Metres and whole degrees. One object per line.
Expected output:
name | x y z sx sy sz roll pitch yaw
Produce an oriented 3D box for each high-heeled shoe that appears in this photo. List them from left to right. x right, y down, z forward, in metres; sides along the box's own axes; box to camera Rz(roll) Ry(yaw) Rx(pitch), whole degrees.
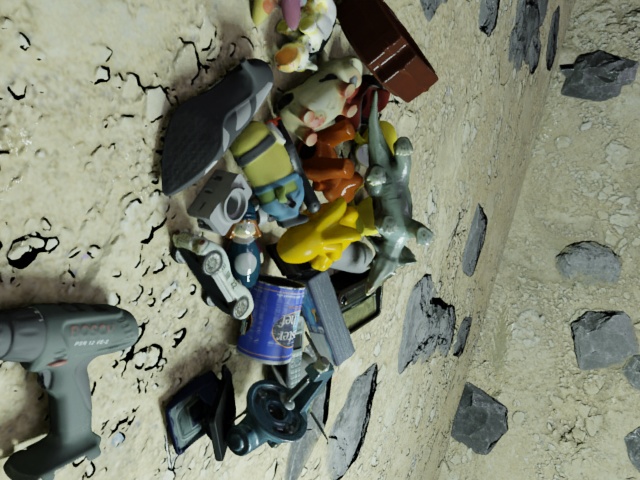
high-heeled shoe | -0.152 -0.168 0.799 0.248 0.086 0.145 -56 178 -1

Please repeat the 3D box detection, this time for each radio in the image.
radio | 0.070 0.142 1.269 0.229 0.073 0.131 -20 120 -55

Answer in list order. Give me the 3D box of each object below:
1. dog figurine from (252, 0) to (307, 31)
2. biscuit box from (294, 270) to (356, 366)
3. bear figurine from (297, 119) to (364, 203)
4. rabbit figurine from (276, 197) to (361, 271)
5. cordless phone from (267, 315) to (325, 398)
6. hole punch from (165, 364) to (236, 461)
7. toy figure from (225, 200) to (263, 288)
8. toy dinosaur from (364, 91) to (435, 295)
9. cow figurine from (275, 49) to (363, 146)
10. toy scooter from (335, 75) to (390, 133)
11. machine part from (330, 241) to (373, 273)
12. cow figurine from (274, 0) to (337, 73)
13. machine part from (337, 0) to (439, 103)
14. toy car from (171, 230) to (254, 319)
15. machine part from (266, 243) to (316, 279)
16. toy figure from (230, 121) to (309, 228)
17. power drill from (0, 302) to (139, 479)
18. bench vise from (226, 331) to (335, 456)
dog figurine | -0.079 -0.411 0.754 0.191 0.109 0.219 -36 134 -49
biscuit box | 0.007 0.158 1.116 0.063 0.059 0.202 -29 107 -40
bear figurine | 0.039 -0.130 1.049 0.195 0.132 0.120 36 52 -51
rabbit figurine | -0.002 -0.003 0.969 0.173 0.162 0.122 -22 89 -55
cordless phone | -0.044 0.240 1.117 0.146 0.089 0.184 -1 99 -59
hole punch | -0.194 0.291 0.899 0.116 0.092 0.142 -72 158 -61
toy figure | -0.126 0.003 0.893 0.064 0.058 0.154 -18 120 -41
toy dinosaur | 0.145 -0.091 1.135 0.192 0.131 0.404 158 -73 -81
cow figurine | 0.003 -0.262 0.953 0.195 0.127 0.085 -42 149 -21
toy scooter | 0.081 -0.278 1.108 0.184 0.075 0.135 -9 111 -54
machine part | 0.051 0.029 1.186 0.243 0.079 0.079 17 88 -61
cow figurine | -0.024 -0.341 0.915 0.167 0.068 0.098 -67 155 -13
machine part | 0.127 -0.372 1.030 0.201 0.087 0.201 8 51 -61
toy car | -0.165 0.056 0.839 0.056 0.074 0.201 -53 143 -28
machine part | -0.053 0.040 1.020 0.039 0.084 0.138 -43 160 13
toy figure | -0.080 -0.104 0.862 0.089 0.082 0.180 -33 110 -44
power drill | -0.324 0.172 0.631 0.232 0.086 0.207 -8 102 -61
bench vise | -0.046 0.280 0.931 0.223 0.129 0.240 7 128 -51
